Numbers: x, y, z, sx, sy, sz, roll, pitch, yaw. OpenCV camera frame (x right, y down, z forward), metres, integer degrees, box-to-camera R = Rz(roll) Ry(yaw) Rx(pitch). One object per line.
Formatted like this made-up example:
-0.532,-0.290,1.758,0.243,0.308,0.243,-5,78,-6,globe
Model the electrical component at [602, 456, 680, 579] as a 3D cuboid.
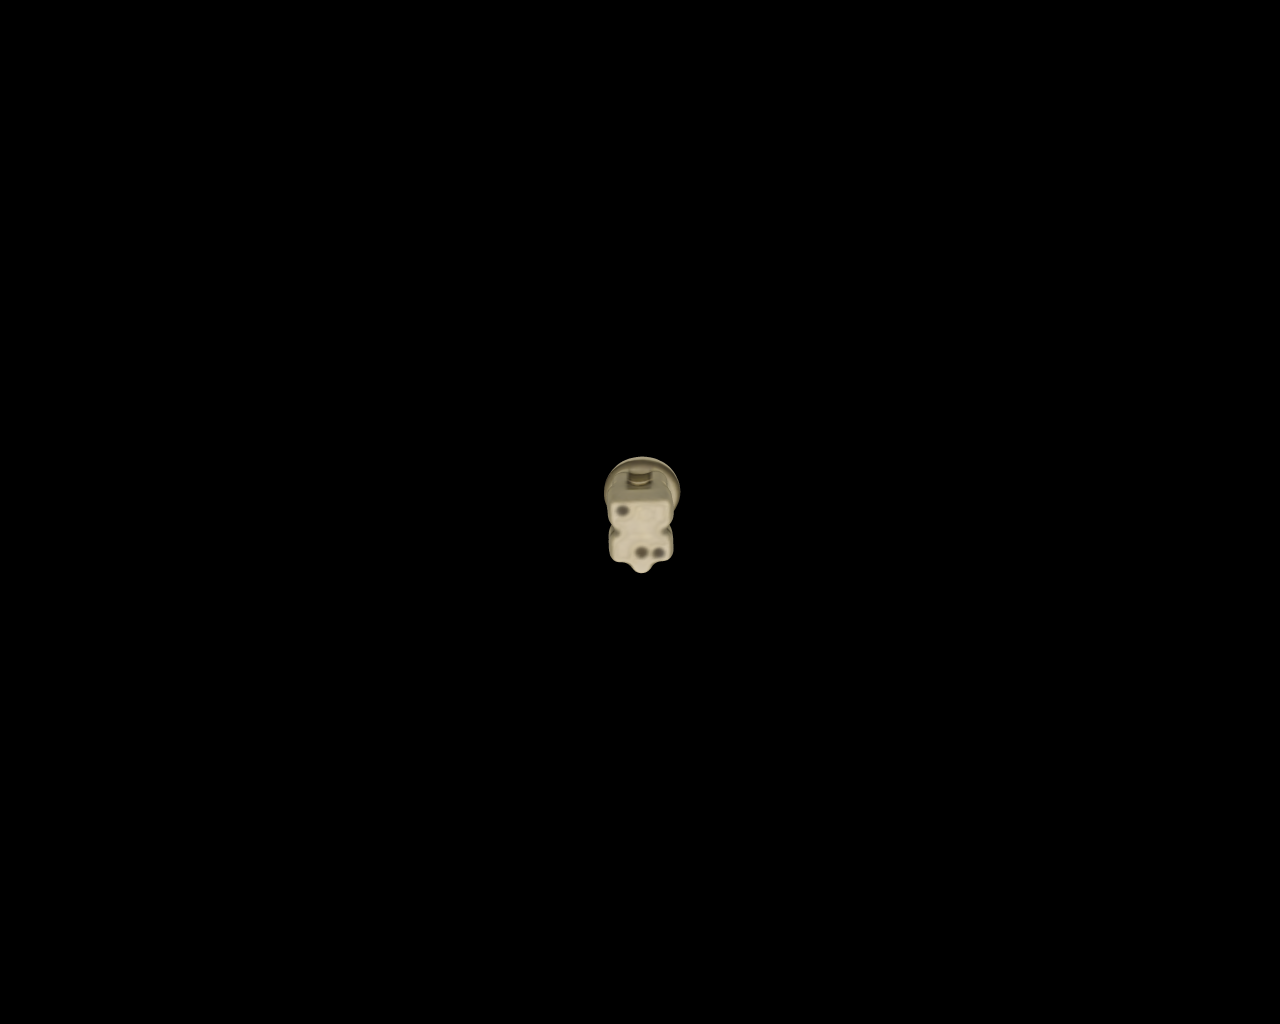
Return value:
0.001,-0.003,0.650,0.048,0.066,0.055,0,32,0,electrical component
